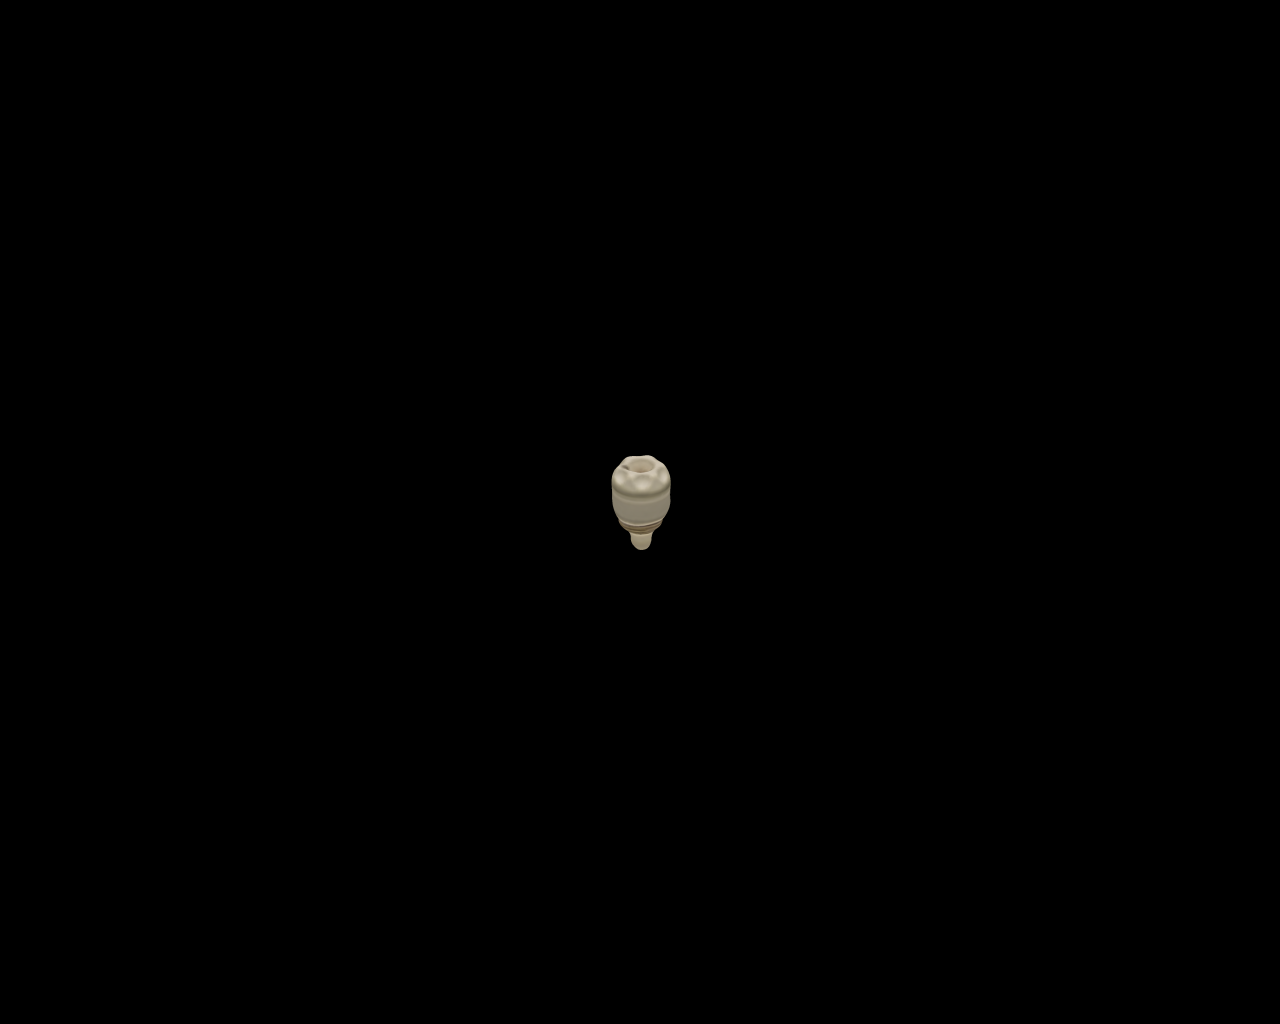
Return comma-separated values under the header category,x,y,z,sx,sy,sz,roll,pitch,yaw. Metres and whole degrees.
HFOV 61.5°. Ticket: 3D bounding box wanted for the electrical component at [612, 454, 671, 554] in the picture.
category,x,y,z,sx,sy,sz,roll,pitch,yaw
electrical component,0.001,-0.003,0.650,0.035,0.061,0.035,0,33,0
